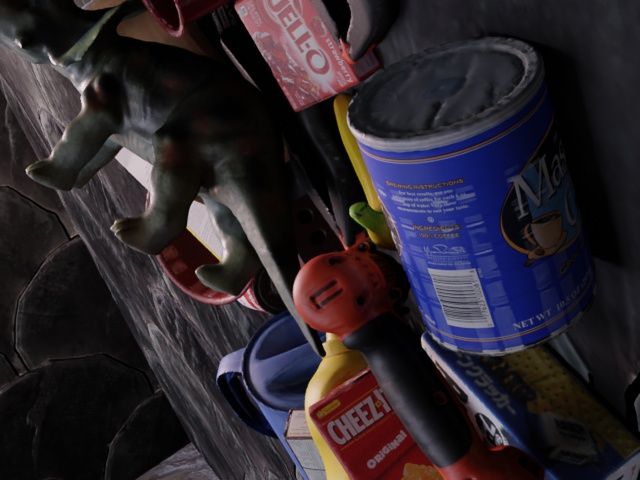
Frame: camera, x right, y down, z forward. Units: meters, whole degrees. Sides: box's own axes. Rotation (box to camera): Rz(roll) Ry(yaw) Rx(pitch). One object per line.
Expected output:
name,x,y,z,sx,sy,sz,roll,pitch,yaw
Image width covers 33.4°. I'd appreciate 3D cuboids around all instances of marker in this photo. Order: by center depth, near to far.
marker,-0.079,-0.182,0.916,0.020,0.020,0.121,38,155,50

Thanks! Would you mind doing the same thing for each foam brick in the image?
foam brick,-0.006,0.001,0.981,0.078,0.053,0.051,57,164,2

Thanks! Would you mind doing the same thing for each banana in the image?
banana,0.042,-0.041,0.708,0.069,0.037,0.198,58,-170,-25

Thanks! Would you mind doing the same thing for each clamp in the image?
clamp,0.004,-0.182,0.633,0.120,0.039,0.171,50,162,30
clamp,-0.014,-0.092,0.858,0.165,0.036,0.210,22,138,65

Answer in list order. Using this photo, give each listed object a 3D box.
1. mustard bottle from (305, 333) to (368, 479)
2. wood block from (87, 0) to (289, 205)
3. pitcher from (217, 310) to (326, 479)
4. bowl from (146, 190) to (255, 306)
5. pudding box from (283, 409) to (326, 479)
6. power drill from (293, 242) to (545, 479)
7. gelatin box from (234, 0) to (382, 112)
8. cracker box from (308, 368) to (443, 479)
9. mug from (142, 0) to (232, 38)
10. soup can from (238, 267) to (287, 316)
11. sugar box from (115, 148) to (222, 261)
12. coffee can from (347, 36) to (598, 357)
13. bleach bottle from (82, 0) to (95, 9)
mustard bottle,0.037,0.158,0.906,0.058,0.096,0.191,-30,71,55
wood block,-0.126,-0.134,0.969,0.206,0.090,0.090,52,-171,18
pitcher,-0.001,0.192,1.169,0.149,0.145,0.243,40,160,39
bowl,-0.110,-0.015,1.130,0.162,0.055,0.162,17,118,35
pudding box,0.032,0.202,1.029,0.114,0.039,0.090,-5,133,21
power drill,0.063,0.086,0.661,0.188,0.057,0.184,54,-168,9
gelatin box,-0.010,-0.140,0.726,0.073,0.030,0.089,-17,107,50
cracker box,0.077,0.194,0.779,0.214,0.072,0.164,56,175,6
mug,-0.098,-0.220,0.786,0.093,0.081,0.117,27,146,61
soup can,-0.056,0.048,1.184,0.068,0.068,0.102,61,164,-11
sugar box,-0.124,-0.067,1.052,0.176,0.048,0.093,46,129,20
coffee can,0.085,-0.023,0.574,0.103,0.102,0.140,34,152,55
bleach bottle,-0.169,-0.160,1.149,0.251,0.068,0.102,46,165,28
